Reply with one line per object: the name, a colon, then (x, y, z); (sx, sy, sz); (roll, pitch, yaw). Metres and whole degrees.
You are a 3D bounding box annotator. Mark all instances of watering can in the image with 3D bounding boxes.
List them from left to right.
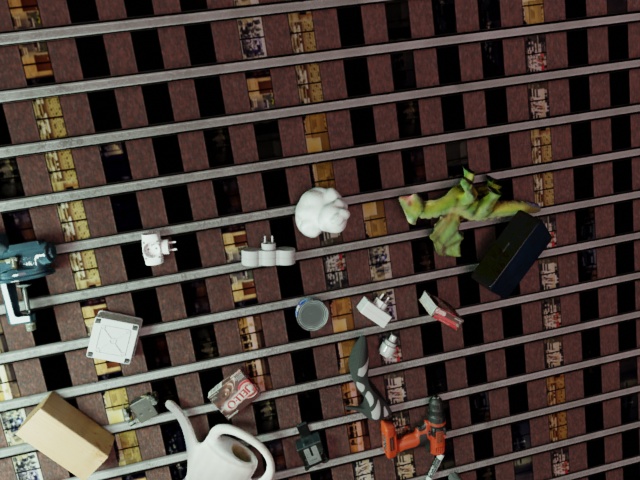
watering can: (-0.293, 0.580, 1.369); (0.347, 0.104, 0.224); (30, 94, -4)

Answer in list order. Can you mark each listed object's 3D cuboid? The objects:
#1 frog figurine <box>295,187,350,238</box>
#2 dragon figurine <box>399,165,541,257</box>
frog figurine: (0.004, -0.064, 1.280); (0.137, 0.161, 0.122); (-45, 103, 1)
dragon figurine: (0.398, -0.058, 1.398); (0.408, 0.125, 0.239); (20, 114, -22)
